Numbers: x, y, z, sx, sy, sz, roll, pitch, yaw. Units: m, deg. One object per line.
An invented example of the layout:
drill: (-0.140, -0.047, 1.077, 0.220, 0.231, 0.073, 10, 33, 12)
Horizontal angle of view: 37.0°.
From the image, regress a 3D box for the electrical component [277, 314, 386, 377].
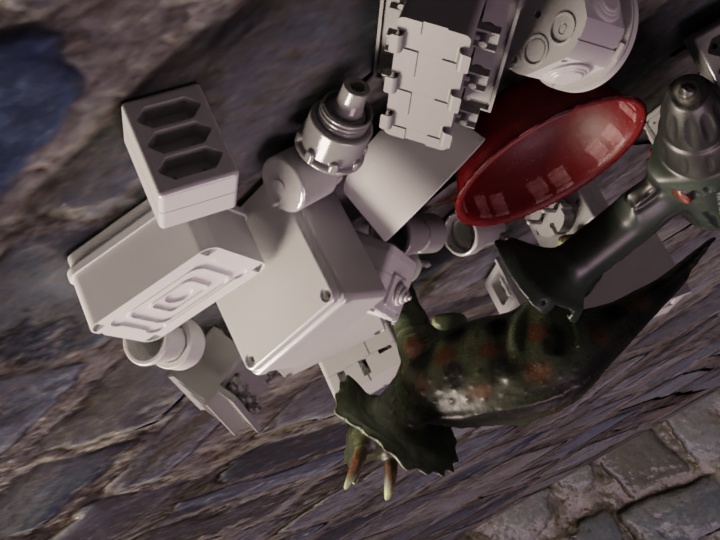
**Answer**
electrical component: (-0.040, 0.037, 0.941, 0.109, 0.056, 0.108, -25, 159, -1)

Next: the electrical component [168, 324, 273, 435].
electrical component: (-0.123, 0.100, 0.975, 0.063, 0.079, 0.121, -52, 163, -14)

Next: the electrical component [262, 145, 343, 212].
electrical component: (-0.030, -0.069, 0.728, 0.078, 0.040, 0.040, -32, 167, -39)

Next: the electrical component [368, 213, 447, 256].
electrical component: (0.043, -0.030, 0.901, 0.044, 0.044, 0.065, -40, 160, 32)

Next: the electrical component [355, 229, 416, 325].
electrical component: (0.000, 0.000, 0.843, 0.062, 0.096, 0.061, 34, 74, -66)

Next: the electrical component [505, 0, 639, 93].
electrical component: (0.124, -0.151, 0.655, 0.051, 0.080, 0.080, 3, 145, -42)

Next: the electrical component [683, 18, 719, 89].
electrical component: (0.288, -0.164, 0.841, 0.047, 0.065, 0.076, -29, -172, 9)

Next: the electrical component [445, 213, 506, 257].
electrical component: (0.103, -0.035, 0.960, 0.046, 0.040, 0.040, -13, 156, -45)

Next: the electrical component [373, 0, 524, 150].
electrical component: (0.045, -0.127, 0.626, 0.079, 0.063, 0.121, 18, 157, 5)

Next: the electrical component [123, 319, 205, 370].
electrical component: (-0.158, 0.058, 0.873, 0.045, 0.045, 0.055, -33, 158, 17)

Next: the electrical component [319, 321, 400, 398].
electrical component: (0.008, 0.093, 1.128, 0.089, 0.055, 0.050, -30, 158, 11)

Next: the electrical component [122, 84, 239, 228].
electrical component: (-0.106, -0.057, 0.633, 0.047, 0.065, 0.076, -19, 158, -18)

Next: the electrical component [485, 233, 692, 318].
electrical component: (0.240, 0.019, 1.146, 0.186, 0.105, 0.060, -18, 158, -19)

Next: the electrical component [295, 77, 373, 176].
electrical component: (-0.012, -0.094, 0.684, 0.048, 0.048, 0.062, -12, 149, -32)

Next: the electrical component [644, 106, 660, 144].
electrical component: (0.298, -0.123, 0.940, 0.061, 0.061, 0.096, 1, 147, -49)

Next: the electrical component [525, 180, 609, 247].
electrical component: (0.186, -0.050, 1.006, 0.077, 0.047, 0.066, -2, 149, -46)

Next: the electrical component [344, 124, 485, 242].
electrical component: (0.038, -0.068, 0.750, 0.099, 0.064, 0.099, -43, 167, -12)

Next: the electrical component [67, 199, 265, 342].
electrical component: (-0.133, -0.005, 0.735, 0.113, 0.057, 0.078, -33, 158, 17)

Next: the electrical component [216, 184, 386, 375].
electrical component: (-0.052, 0.002, 0.775, 0.056, 0.108, 0.109, -4, 150, -50)
